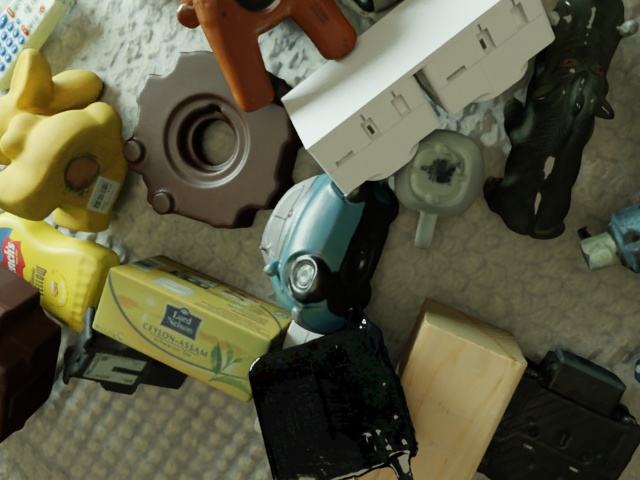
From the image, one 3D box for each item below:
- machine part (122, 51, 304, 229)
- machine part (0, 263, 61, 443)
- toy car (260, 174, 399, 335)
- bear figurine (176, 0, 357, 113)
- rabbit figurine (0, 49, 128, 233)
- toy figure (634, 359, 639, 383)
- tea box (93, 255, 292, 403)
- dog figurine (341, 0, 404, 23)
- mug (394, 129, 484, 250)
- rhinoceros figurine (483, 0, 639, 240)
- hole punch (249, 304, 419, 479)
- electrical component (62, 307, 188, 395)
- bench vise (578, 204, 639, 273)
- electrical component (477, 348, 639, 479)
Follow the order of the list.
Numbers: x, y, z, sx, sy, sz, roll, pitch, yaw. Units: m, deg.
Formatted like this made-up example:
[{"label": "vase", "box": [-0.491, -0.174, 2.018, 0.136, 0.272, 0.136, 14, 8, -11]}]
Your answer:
[{"label": "machine part", "box": [-0.102, -0.096, 0.526, 0.179, 0.056, 0.179, 1, 96, 11]}, {"label": "machine part", "box": [-0.383, 0.104, 0.569, 0.201, 0.087, 0.200, 29, 124, 4]}, {"label": "toy car", "box": [-0.001, -0.001, 0.493, 0.103, 0.109, 0.161, 18, 88, 31]}, {"label": "bear figurine", "box": [-0.069, -0.216, 0.469, 0.120, 0.196, 0.131, -33, 126, 0]}, {"label": "rabbit figurine", "box": [-0.287, -0.104, 0.541, 0.173, 0.122, 0.162, 22, 99, 28]}, {"label": "toy figure", "box": [0.343, 0.135, 0.451, 0.155, 0.064, 0.057, 16, 138, 15]}, {"label": "tea box", "box": [-0.118, 0.081, 0.530, 0.170, 0.098, 0.068, 24, 101, 11]}, {"label": "dog figurine", "box": [0.077, -0.298, 0.448, 0.190, 0.121, 0.172, -39, 122, -3]}, {"label": "mug", "box": [0.096, -0.045, 0.460, 0.081, 0.107, 0.109, 19, 99, 11]}, {"label": "rhinoceros figurine", "box": [0.186, -0.097, 0.432, 0.073, 0.112, 0.190, 16, 106, 13]}, {"label": "hole punch", "box": [0.014, 0.141, 0.447, 0.116, 0.092, 0.142, -18, 63, 2]}, {"label": "electrical component", "box": [-0.200, 0.122, 0.570, 0.119, 0.048, 0.074, 17, 119, -32]}, {"label": "bench vise", "box": [0.273, -0.072, 0.360, 0.224, 0.129, 0.240, -17, 108, 30]}, {"label": "electrical component", "box": [0.212, 0.168, 0.486, 0.115, 0.058, 0.134, 23, 102, 7]}]
